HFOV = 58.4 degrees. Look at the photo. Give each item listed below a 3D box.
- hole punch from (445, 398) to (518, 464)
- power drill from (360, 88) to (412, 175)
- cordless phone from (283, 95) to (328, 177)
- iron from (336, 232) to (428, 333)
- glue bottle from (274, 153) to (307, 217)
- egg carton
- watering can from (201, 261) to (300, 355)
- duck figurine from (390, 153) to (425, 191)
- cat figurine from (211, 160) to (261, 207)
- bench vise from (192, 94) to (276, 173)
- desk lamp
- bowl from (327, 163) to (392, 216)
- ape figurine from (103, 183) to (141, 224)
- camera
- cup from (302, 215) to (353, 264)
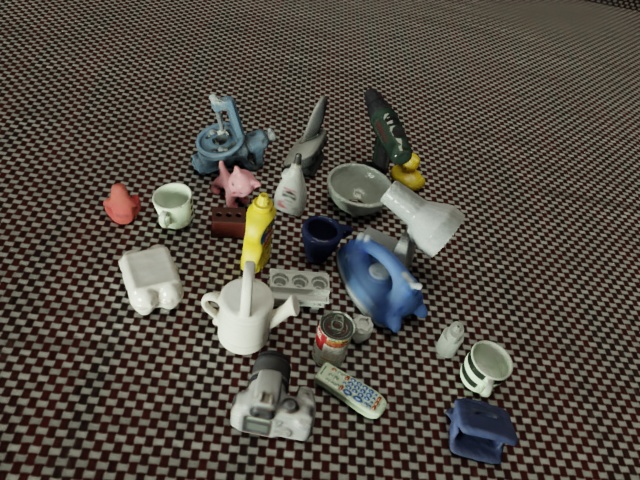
[{"bbox_3d":[0.288,0.331,1.026,0.108,0.091,0.101,13,44,0],"label":"hole punch"},{"bbox_3d":[0.153,-0.248,1.481,0.076,0.208,0.229,-11,50,-23],"label":"power drill"},{"bbox_3d":[-0.028,-0.272,1.478,0.094,0.185,0.147,16,45,3],"label":"cordless phone"},{"bbox_3d":[0.122,0.064,1.213,0.119,0.141,0.257,-22,55,-30],"label":"iron"},{"bbox_3d":[-0.063,-0.134,1.342,0.078,0.173,0.037,18,45,5],"label":"glue bottle"},{"bbox_3d":[-0.335,0.077,1.141,0.107,0.069,0.150,-13,51,-25],"label":"egg carton"},{"bbox_3d":[-0.128,0.117,1.063,0.173,0.194,0.100,-8,48,-20],"label":"watering can"},{"bbox_3d":[0.243,-0.190,1.533,0.078,0.086,0.104,-27,57,-33],"label":"duck figurine"},{"bbox_3d":[-0.199,-0.139,1.353,0.067,0.118,0.127,-30,59,-35],"label":"cat figurine"},{"bbox_3d":[-0.214,-0.272,1.409,0.208,0.220,0.121,-28,58,-34],"label":"bench vise"},{"bbox_3d":[0.191,-0.020,1.261,0.203,0.213,0.118,27,46,13],"label":"desk lamp"},{"bbox_3d":[0.094,-0.114,1.430,0.167,0.075,0.167,7,45,-7],"label":"bowl"},{"bbox_3d":[-0.437,-0.087,1.262,0.078,0.092,0.076,2,46,-12],"label":"ape figurine"},{"bbox_3d":[-0.074,0.262,1.000,0.143,0.101,0.137,11,45,-3],"label":"camera"},{"bbox_3d":[0.012,0.005,1.279,0.118,0.095,0.091,-7,48,-19],"label":"cup"}]
